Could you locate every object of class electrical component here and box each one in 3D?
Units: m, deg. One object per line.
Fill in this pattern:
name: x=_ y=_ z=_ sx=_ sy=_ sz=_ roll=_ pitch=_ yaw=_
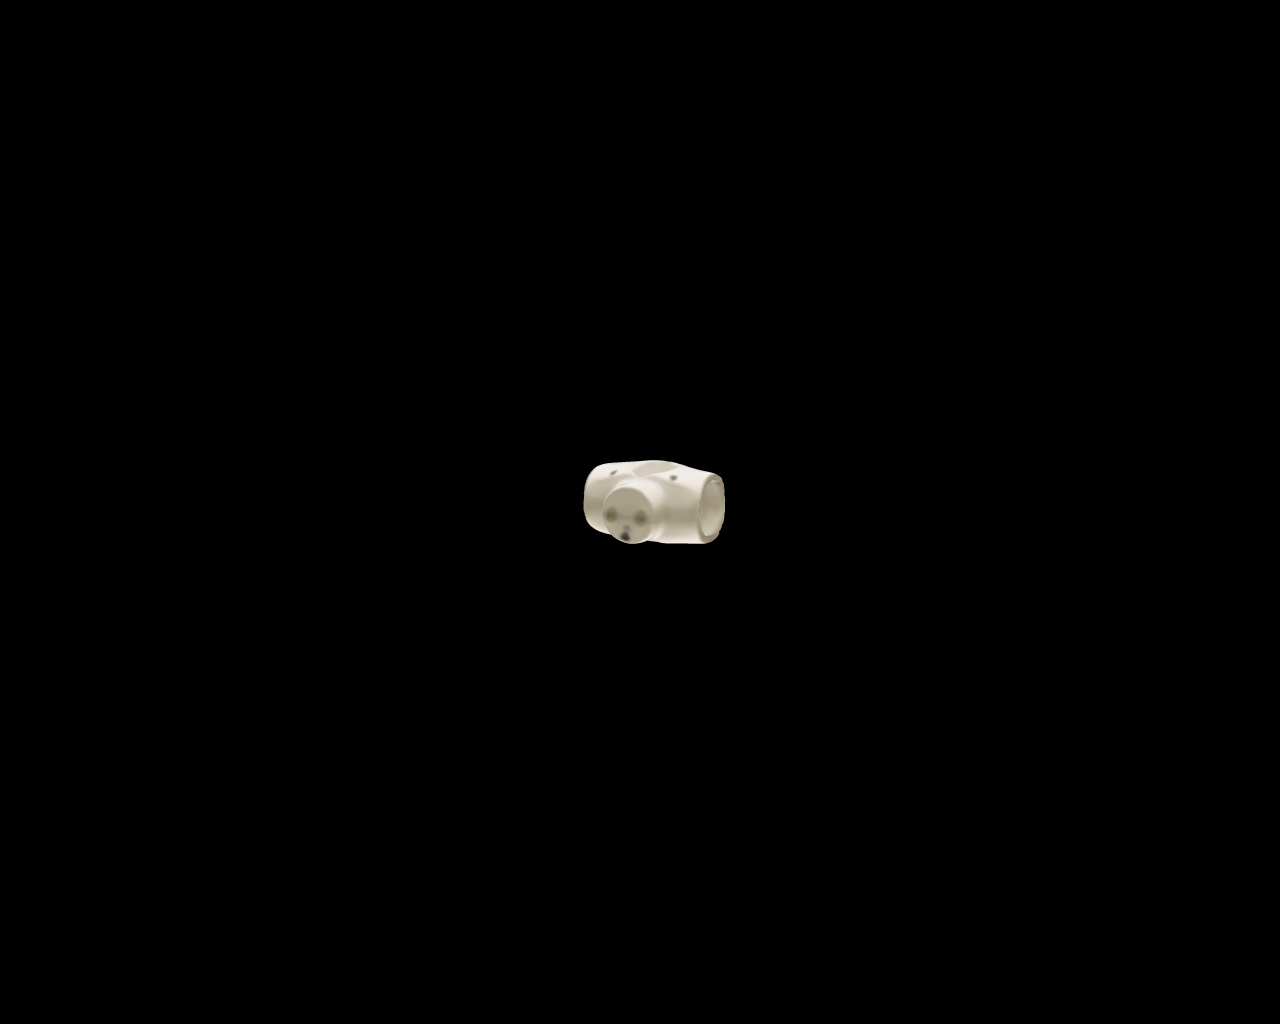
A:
electrical component: x=0.001 y=-0.003 z=0.650 sx=0.077 sy=0.043 sz=0.079 roll=7 pitch=16 yaw=26
